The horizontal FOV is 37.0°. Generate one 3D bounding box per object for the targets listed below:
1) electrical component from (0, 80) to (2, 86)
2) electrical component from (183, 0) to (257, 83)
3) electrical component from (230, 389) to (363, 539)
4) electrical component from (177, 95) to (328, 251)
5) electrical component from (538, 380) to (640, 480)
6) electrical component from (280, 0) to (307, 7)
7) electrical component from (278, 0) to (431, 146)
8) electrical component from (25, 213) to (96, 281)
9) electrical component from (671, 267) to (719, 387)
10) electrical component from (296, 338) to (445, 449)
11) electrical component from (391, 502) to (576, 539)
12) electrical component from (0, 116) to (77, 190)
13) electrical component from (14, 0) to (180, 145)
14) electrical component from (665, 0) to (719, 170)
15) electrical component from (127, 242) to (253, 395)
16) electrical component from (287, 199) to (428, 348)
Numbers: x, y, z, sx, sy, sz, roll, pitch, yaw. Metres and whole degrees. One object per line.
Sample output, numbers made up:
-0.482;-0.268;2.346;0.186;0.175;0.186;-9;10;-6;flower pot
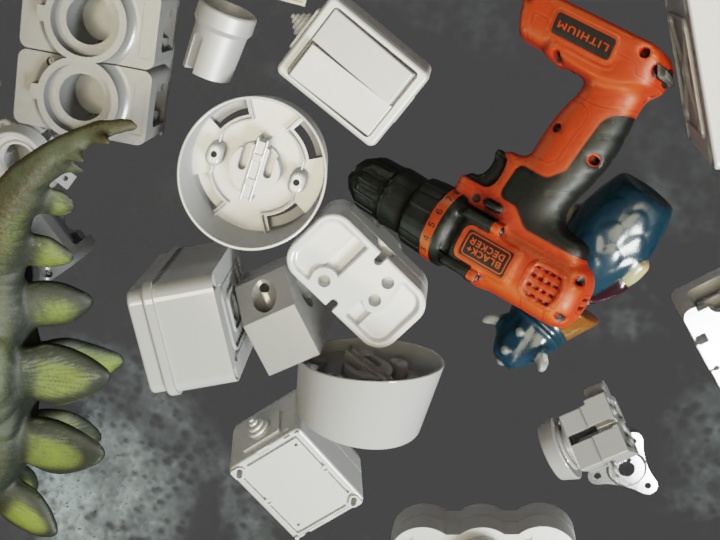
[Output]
-0.273;-0.141;0.739;0.040;0.040;0.046;-22;109;11;electrical component
-0.095;-0.153;0.718;0.040;0.040;0.046;23;113;-1;electrical component
-0.049;0.133;0.776;0.062;0.061;0.096;-33;115;14;electrical component
-0.070;-0.069;0.726;0.099;0.064;0.099;1;106;5;electrical component
0.161;0.120;0.765;0.055;0.048;0.066;-27;67;19;electrical component
-0.060;-0.236;0.677;0.079;0.063;0.121;15;107;1;electrical component
-0.008;-0.135;0.702;0.096;0.061;0.061;38;106;-6;electrical component
-0.244;-0.007;0.766;0.089;0.055;0.050;-32;101;13;electrical component
0.256;0.047;0.732;0.050;0.055;0.089;-29;101;13;electrical component
0.004;0.078;0.745;0.099;0.099;0.064;12;113;2;electrical component
0.090;0.210;0.787;0.138;0.073;0.052;-2;106;6;electrical component
-0.229;-0.079;0.743;0.066;0.055;0.048;39;106;-6;electrical component
-0.171;-0.166;0.709;0.089;0.061;0.150;11;107;2;electrical component
0.227;-0.127;0.658;0.056;0.108;0.108;-12;105;12;electrical component
-0.112;0.030;0.734;0.057;0.113;0.078;-10;105;5;electrical component
0.000;0.000;0.742;0.095;0.059;0.054;44;105;-8;electrical component
